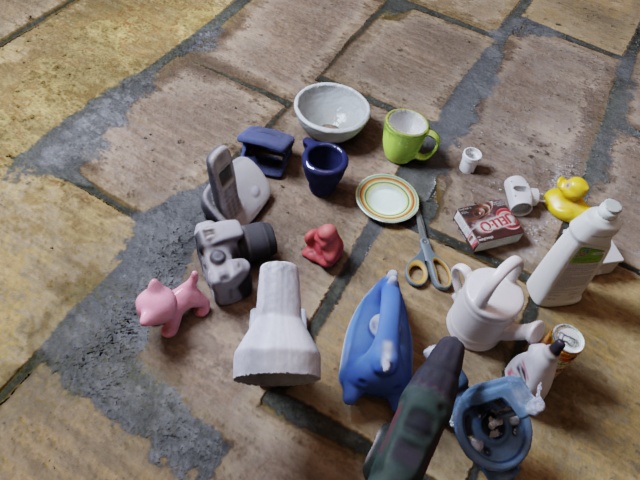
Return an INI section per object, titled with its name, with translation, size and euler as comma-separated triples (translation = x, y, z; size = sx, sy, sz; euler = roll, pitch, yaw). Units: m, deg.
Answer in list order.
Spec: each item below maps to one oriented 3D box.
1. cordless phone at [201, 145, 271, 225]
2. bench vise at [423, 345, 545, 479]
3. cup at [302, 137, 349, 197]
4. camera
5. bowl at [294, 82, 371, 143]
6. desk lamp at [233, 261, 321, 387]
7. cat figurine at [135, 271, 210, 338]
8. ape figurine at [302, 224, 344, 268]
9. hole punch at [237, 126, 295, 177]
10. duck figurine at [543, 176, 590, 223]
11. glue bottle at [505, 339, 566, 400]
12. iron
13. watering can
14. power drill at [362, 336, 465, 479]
[cordless phone]
translation = -0.155, -0.115, 1.049
size = 0.094, 0.185, 0.148
euler = 24, 53, 11
[bench vise]
translation = 0.219, 0.232, 0.809
size = 0.207, 0.220, 0.122
euler = 35, 57, 19
[cup]
translation = -0.001, -0.142, 1.147
size = 0.092, 0.095, 0.117
euler = -27, 60, -25
[camera]
translation = -0.141, 0.019, 1.001
size = 0.137, 0.101, 0.143
euler = -15, 56, -18
[bowl]
translation = 0.023, -0.267, 1.260
size = 0.167, 0.075, 0.167
euler = 4, 52, -4
[desk lamp]
translation = -0.064, 0.142, 0.845
size = 0.118, 0.213, 0.203
euler = 1, 52, -6
[cat figurine]
translation = -0.242, 0.097, 0.918
size = 0.067, 0.118, 0.128
euler = 39, 58, 22
[ape figurine]
translation = 0.010, 0.004, 1.038
size = 0.076, 0.092, 0.077
euler = -10, 54, -14
[hole punch]
translation = -0.112, -0.198, 1.178
size = 0.108, 0.091, 0.101
euler = 15, 52, 4
[duck figurine]
translation = 0.523, -0.089, 1.180
size = 0.104, 0.086, 0.078
euler = 41, 58, 22
[glue bottle]
translation = 0.335, 0.196, 0.882
size = 0.037, 0.173, 0.078
euler = -4, 53, -10
[iron]
translation = 0.103, 0.135, 0.919
size = 0.118, 0.141, 0.258
euler = 10, 52, 0
[watering can]
translation = 0.287, 0.099, 0.937
size = 0.172, 0.194, 0.101
euler = 28, 54, 14
[power drill]
translation = 0.122, 0.263, 0.780
size = 0.075, 0.208, 0.230
euler = 24, 54, 12
